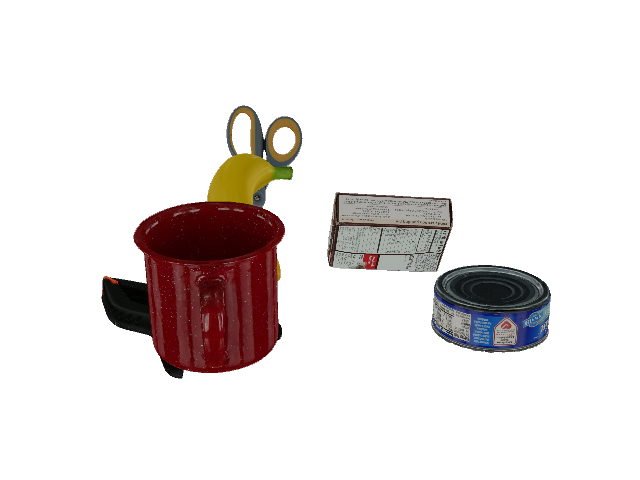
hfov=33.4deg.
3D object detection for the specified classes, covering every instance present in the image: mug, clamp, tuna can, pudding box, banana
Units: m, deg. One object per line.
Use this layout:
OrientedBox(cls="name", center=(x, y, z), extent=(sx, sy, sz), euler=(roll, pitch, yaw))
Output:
OrientedBox(cls="mug", center=(-0.066, 0.035, 0.664), extent=(0.093, 0.081, 0.117), euler=(-4, 25, -7))
OrientedBox(cls="clamp", center=(-0.169, 0.087, 1.151), extent=(0.210, 0.036, 0.164), euler=(19, 21, 27))
OrientedBox(cls="tuna can", center=(0.125, 0.048, 0.783), extent=(0.086, 0.034, 0.086), euler=(0, 21, 0))
OrientedBox(cls="pudding box", center=(0.066, -0.007, 1.032), extent=(0.113, 0.039, 0.090), euler=(1, -30, -4))
OrientedBox(cls="banana", center=(-0.060, -0.028, 0.884), extent=(0.069, 0.037, 0.197), euler=(8, 31, -2))

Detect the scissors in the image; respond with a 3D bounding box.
OrientedBox(cls="scissors", center=(-0.055, -0.057, 1.210), extent=(0.096, 0.202, 0.016), euler=(-11, -6, -15))
